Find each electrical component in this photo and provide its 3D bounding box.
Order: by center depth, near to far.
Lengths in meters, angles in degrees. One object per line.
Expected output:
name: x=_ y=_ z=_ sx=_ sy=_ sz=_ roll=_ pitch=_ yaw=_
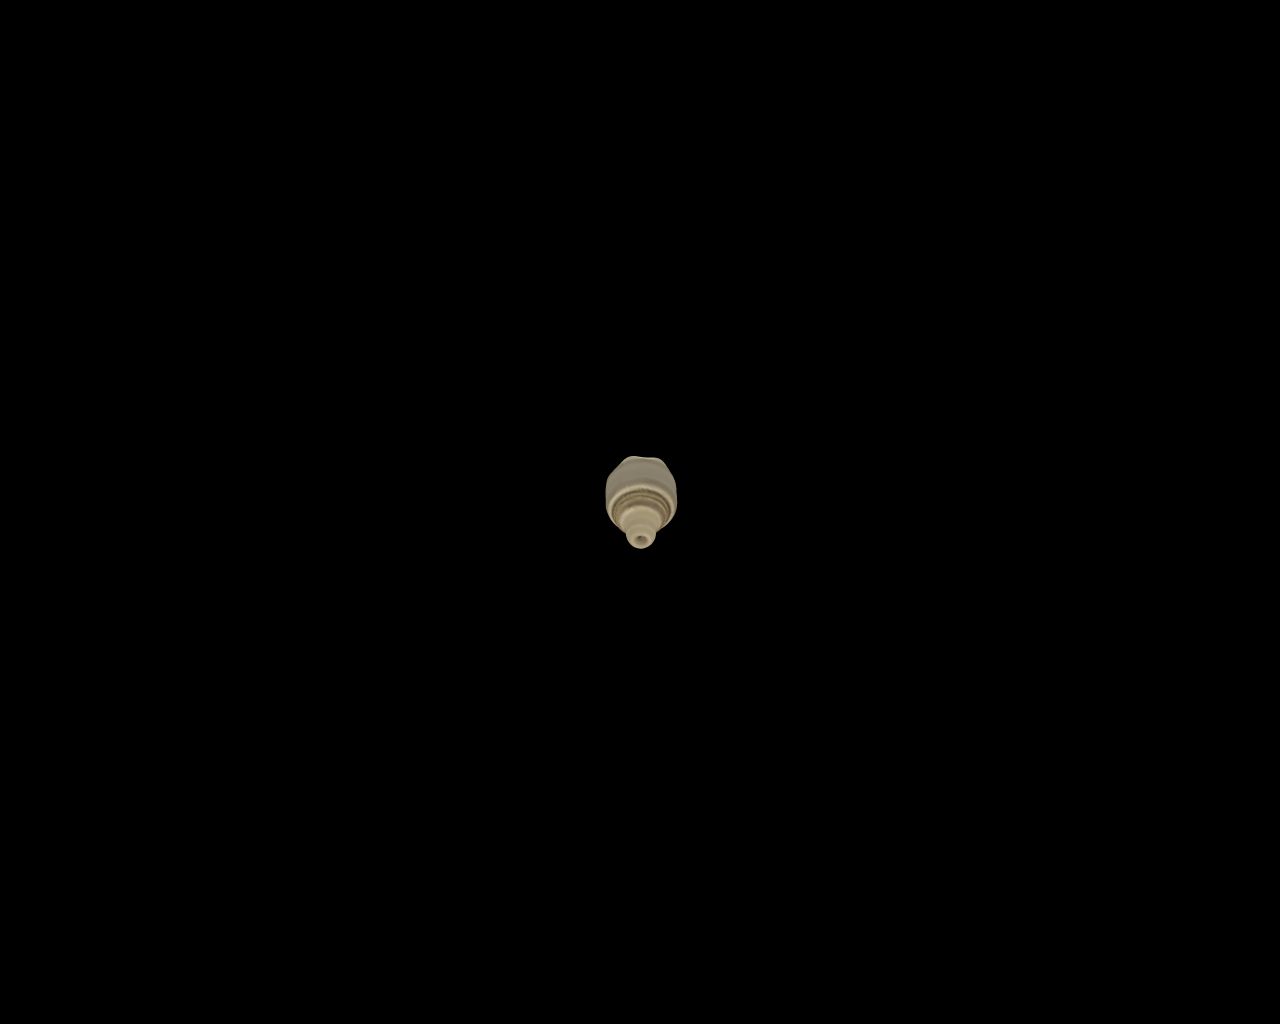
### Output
electrical component: x=0.001 y=-0.003 z=0.650 sx=0.043 sy=0.043 sz=0.062 roll=0 pitch=41 yaw=0
